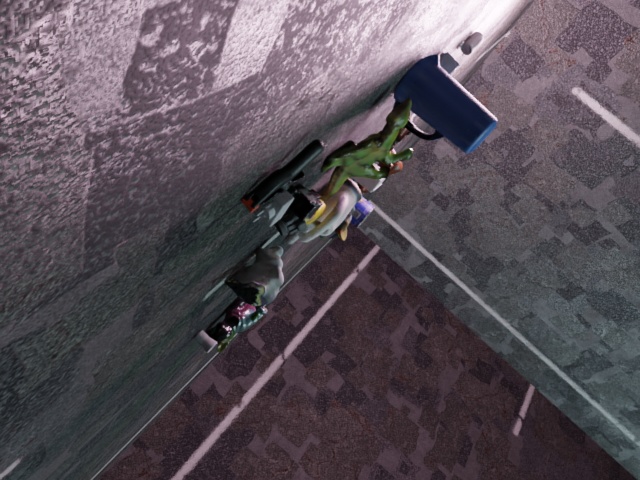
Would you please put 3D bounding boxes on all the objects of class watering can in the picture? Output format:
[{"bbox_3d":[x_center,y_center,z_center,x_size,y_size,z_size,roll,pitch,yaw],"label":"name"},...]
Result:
[{"bbox_3d":[0.005,-0.078,1.554,0.227,0.103,0.345,-49,-168,-19],"label":"watering can"}]

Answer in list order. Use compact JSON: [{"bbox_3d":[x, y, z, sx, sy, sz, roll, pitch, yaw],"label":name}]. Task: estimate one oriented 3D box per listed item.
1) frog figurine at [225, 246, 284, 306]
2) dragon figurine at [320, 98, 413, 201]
[{"bbox_3d":[-0.153,0.091,1.362,0.136,0.121,0.163,-10,-149,36],"label":"frog figurine"},{"bbox_3d":[0.080,-0.203,1.284,0.405,0.123,0.243,-37,163,25],"label":"dragon figurine"}]
